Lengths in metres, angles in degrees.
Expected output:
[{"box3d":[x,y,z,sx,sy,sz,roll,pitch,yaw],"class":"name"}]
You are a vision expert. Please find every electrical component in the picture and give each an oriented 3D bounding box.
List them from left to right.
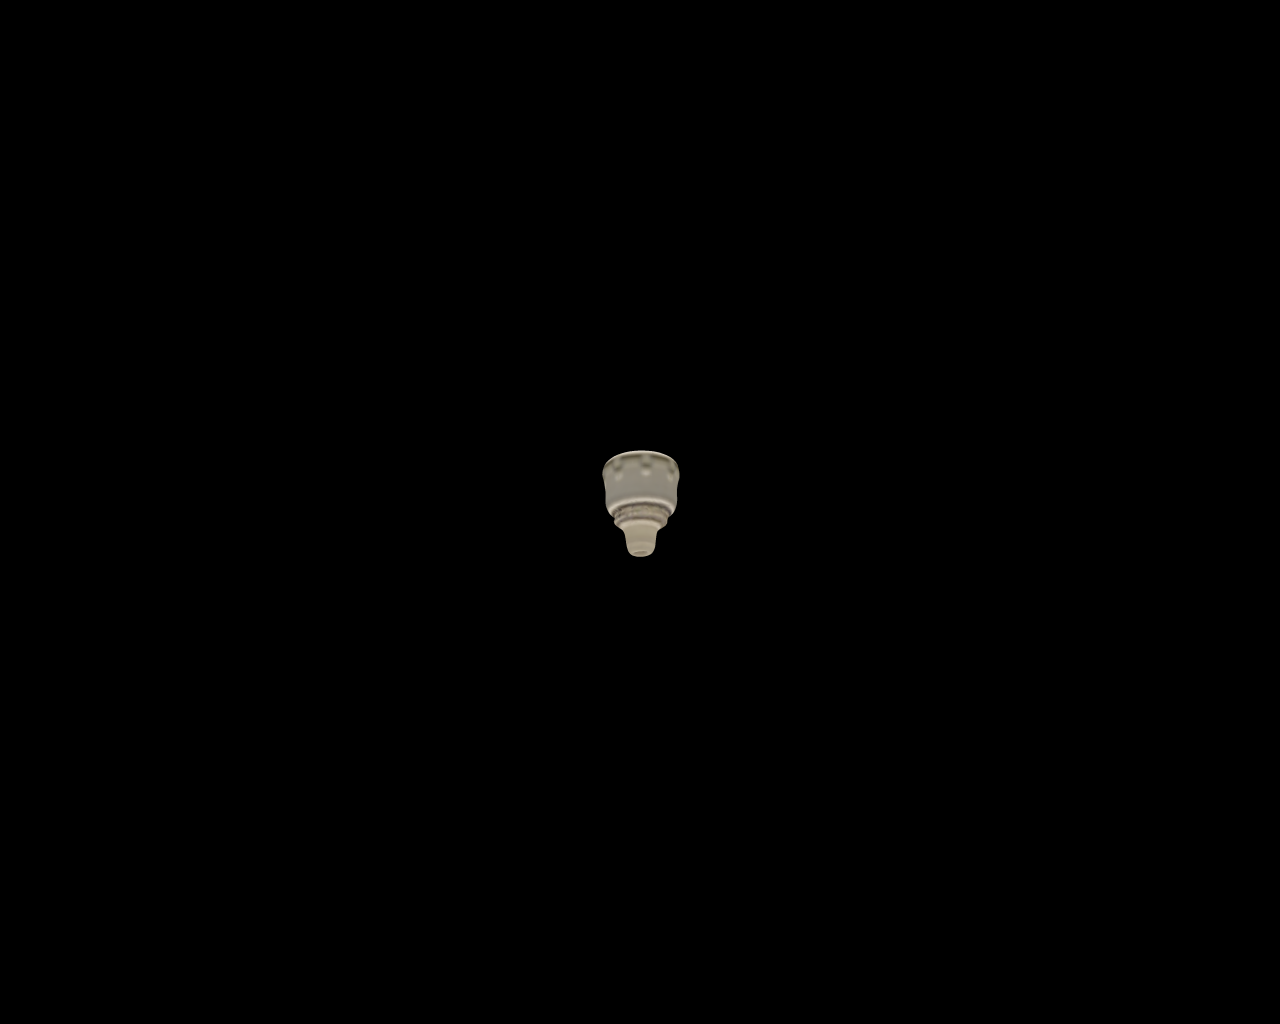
[{"box3d":[0.001,-0.003,0.650,0.048,0.062,0.048,0,-22,0],"class":"electrical component"}]
